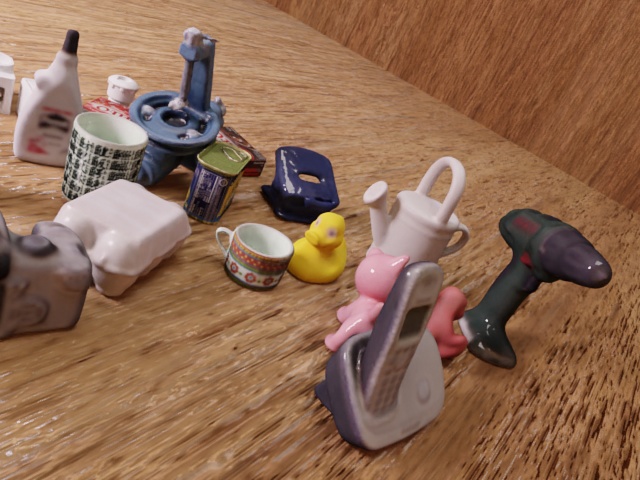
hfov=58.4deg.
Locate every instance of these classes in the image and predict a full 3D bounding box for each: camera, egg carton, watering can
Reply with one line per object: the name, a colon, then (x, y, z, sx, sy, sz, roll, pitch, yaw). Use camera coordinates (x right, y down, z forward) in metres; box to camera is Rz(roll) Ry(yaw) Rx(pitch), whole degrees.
camera: (-0.282, 0.005, 0.482, 0.144, 0.101, 0.136, -1, 36, -43)
egg carton: (-0.209, -0.007, 0.607, 0.107, 0.069, 0.150, 27, 26, 3)
watering can: (0.145, -0.032, 0.834, 0.173, 0.194, 0.100, 4, 33, -38)

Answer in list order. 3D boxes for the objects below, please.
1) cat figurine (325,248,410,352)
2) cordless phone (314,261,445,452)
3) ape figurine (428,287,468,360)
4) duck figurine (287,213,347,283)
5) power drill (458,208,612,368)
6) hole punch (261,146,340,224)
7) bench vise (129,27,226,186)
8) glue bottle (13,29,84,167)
cat figurine: (0.065, 0.066, 0.665, 0.067, 0.117, 0.128, 25, 26, 0)
cordless phone: (0.088, 0.099, 0.544, 0.148, 0.185, 0.094, -7, 40, -48)
ape figurine: (0.151, 0.099, 0.710, 0.076, 0.092, 0.077, 12, 29, -26)
duck figurine: (0.007, 0.003, 0.767, 0.077, 0.086, 0.105, 37, 28, 23)
power drill: (0.272, 0.061, 0.757, 0.076, 0.208, 0.229, 20, 26, -12)
hole punch: (-0.023, -0.085, 0.898, 0.109, 0.091, 0.100, 7, 31, -33)
bench vise: (-0.191, -0.198, 0.808, 0.122, 0.219, 0.207, 20, 26, -11)
glue bottle: (-0.320, -0.174, 0.699, 0.078, 0.173, 0.037, 4, 33, -37)
